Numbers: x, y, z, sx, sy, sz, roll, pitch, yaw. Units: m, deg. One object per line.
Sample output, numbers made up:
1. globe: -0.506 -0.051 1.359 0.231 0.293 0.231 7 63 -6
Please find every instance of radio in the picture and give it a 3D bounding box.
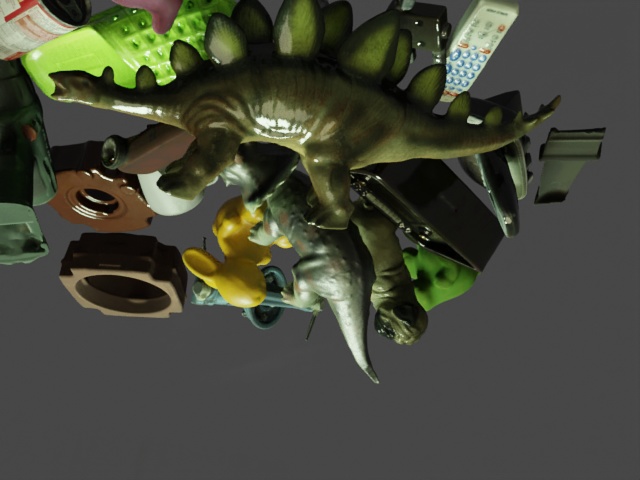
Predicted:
1. radio: 0.123 -0.055 0.690 0.229 0.073 0.131 38 173 -31

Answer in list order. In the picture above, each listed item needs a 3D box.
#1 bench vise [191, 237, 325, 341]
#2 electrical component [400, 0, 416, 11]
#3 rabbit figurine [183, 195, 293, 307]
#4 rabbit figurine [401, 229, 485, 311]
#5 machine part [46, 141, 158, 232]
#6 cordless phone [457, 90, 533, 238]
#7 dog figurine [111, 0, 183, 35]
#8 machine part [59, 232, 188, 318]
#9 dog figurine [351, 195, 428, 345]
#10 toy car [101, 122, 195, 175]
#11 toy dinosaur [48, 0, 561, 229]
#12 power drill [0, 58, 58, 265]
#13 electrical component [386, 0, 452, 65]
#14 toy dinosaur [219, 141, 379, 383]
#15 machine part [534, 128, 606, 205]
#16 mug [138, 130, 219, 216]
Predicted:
1. bench vise: -0.109 0.099 0.983 0.241 0.129 0.223 5 162 31
2. electrical component: 0.052 -0.235 0.434 0.048 0.119 0.074 6 151 -6
3. rabbit figurine: -0.127 0.023 0.827 0.162 0.173 0.121 -11 151 13
4. rabbit figurine: 0.190 0.012 0.846 0.159 0.121 0.170 -15 130 20
5. machine part: -0.325 -0.072 0.795 0.179 0.056 0.179 3 150 1
6. cordless phone: 0.215 -0.069 0.636 0.089 0.184 0.146 -14 146 17
7. dog figurine: -0.191 -0.269 0.411 0.219 0.108 0.191 22 145 -24
8. machine part: -0.357 0.067 1.001 0.201 0.087 0.201 3 148 -1
9. dog figurine: 0.100 0.042 0.794 0.121 0.191 0.172 -28 140 -14
10. toy car: -0.157 -0.116 0.591 0.202 0.053 0.089 -17 165 39
11. toy dinosaur: 0.013 -0.114 0.494 0.471 0.105 0.198 6 112 -22
12. power drill: -0.351 -0.092 0.598 0.086 0.207 0.231 -10 145 -20
13. electrical component: 0.099 -0.213 0.535 0.063 0.021 0.093 20 155 28
14. toy dinosaur: -0.002 0.005 0.691 0.405 0.131 0.192 52 162 3
15. machine part: 0.326 -0.099 0.721 0.084 0.039 0.138 -4 147 1
16. mug: -0.197 -0.097 0.724 0.110 0.081 0.107 -7 141 5
